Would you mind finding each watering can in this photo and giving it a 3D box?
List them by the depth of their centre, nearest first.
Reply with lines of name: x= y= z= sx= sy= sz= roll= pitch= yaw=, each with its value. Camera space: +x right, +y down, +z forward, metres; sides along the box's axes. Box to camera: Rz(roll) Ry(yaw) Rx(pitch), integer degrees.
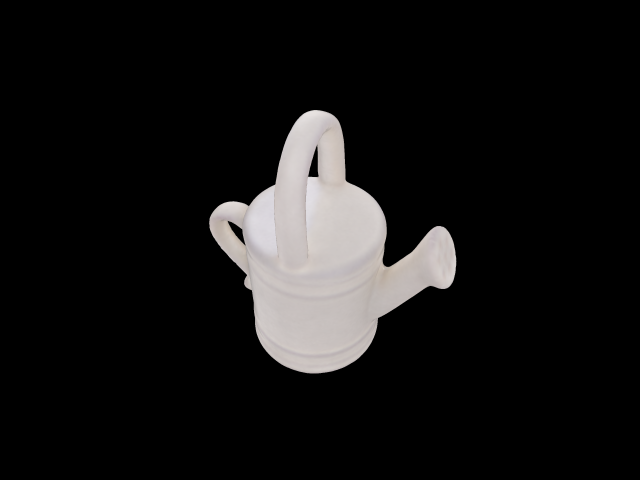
watering can: x=0.004 y=0.000 z=0.402 sx=0.173 sy=0.194 sz=0.101 roll=-1 pitch=46 yaw=-1
